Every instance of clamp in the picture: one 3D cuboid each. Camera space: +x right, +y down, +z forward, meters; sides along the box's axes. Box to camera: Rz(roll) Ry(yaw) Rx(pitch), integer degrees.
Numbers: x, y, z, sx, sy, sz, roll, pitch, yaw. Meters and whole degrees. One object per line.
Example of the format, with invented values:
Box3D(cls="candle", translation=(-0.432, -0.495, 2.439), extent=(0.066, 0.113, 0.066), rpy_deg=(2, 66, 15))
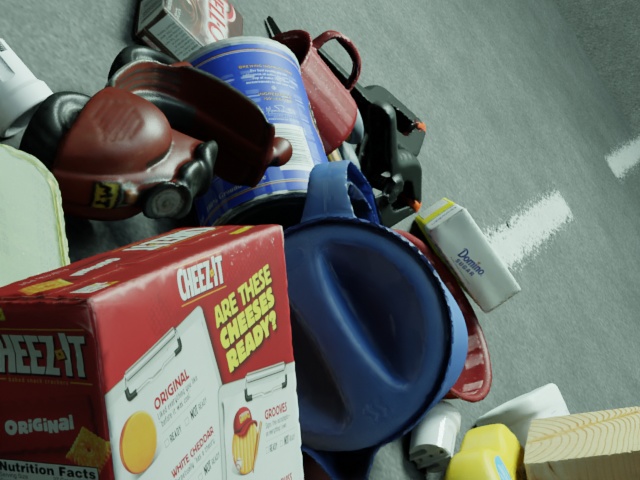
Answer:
Box3D(cls="clamp", translation=(0.057, -0.060, 0.965), extent=(0.039, 0.120, 0.171), rpy_deg=(36, 14, 22))
Box3D(cls="clamp", translation=(0.058, -0.114, 1.100), extent=(0.209, 0.036, 0.164), rpy_deg=(14, 49, -56))

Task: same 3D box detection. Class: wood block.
Box3D(cls="wood block", translation=(0.227, 0.249, 0.843), extent=(0.090, 0.091, 0.206), rpy_deg=(-42, 120, -71))

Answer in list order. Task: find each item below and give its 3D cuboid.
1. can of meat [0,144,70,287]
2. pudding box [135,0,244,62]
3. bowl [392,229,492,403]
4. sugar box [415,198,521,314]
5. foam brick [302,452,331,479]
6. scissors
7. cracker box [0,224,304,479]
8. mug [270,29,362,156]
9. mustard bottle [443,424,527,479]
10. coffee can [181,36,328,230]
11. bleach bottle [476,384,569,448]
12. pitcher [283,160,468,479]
Box3D(cls="can of meat", translation=(-0.164, 0.015, 0.499), extent=(0.057, 0.084, 0.102), rpy_deg=(26, 40, -49))
Box3D(cls="pudding box", translation=(-0.105, -0.178, 0.876), extent=(0.090, 0.039, 0.113), rpy_deg=(42, 30, -31))
Box3D(cls="bowl", translation=(0.078, 0.073, 0.900), extent=(0.162, 0.055, 0.162), rpy_deg=(42, 29, -31))
Box3D(cls="sugar box", translation=(0.137, 0.011, 1.025), extent=(0.093, 0.048, 0.176), rpy_deg=(55, 6, -3))
Box3D(cls="foam brick", translation=(-0.026, 0.151, 0.630), extent=(0.078, 0.053, 0.051), rpy_deg=(30, 37, -43))
Box3D(cls="scissors", translation=(-0.004, -0.148, 0.992), extent=(0.016, 0.096, 0.202), rpy_deg=(-18, 75, -20))
Box3D(cls="cracker box", translation=(-0.070, 0.111, 0.479), extent=(0.164, 0.072, 0.214), rpy_deg=(-24, 111, -65))
Box3D(cls="mug", translation=(-0.014, -0.124, 0.900), extent=(0.081, 0.117, 0.093), rpy_deg=(46, -3, -33))
Box3D(cls="mustard bottle", translation=(0.124, 0.201, 0.792), extent=(0.191, 0.058, 0.096), rpy_deg=(-5, 82, -75))
Box3D(cls="coffee can", translation=(-0.048, -0.061, 0.773), extent=(0.102, 0.103, 0.140), rpy_deg=(24, 42, -50))
Box3D(cls="bleach bottle", translation=(0.233, 0.259, 0.963), extent=(0.102, 0.068, 0.251), rpy_deg=(-6, 69, -61))
Box3D(cls="pitcher", translation=(0.033, 0.054, 0.699), extent=(0.145, 0.149, 0.242), rpy_deg=(39, 3, 14))
